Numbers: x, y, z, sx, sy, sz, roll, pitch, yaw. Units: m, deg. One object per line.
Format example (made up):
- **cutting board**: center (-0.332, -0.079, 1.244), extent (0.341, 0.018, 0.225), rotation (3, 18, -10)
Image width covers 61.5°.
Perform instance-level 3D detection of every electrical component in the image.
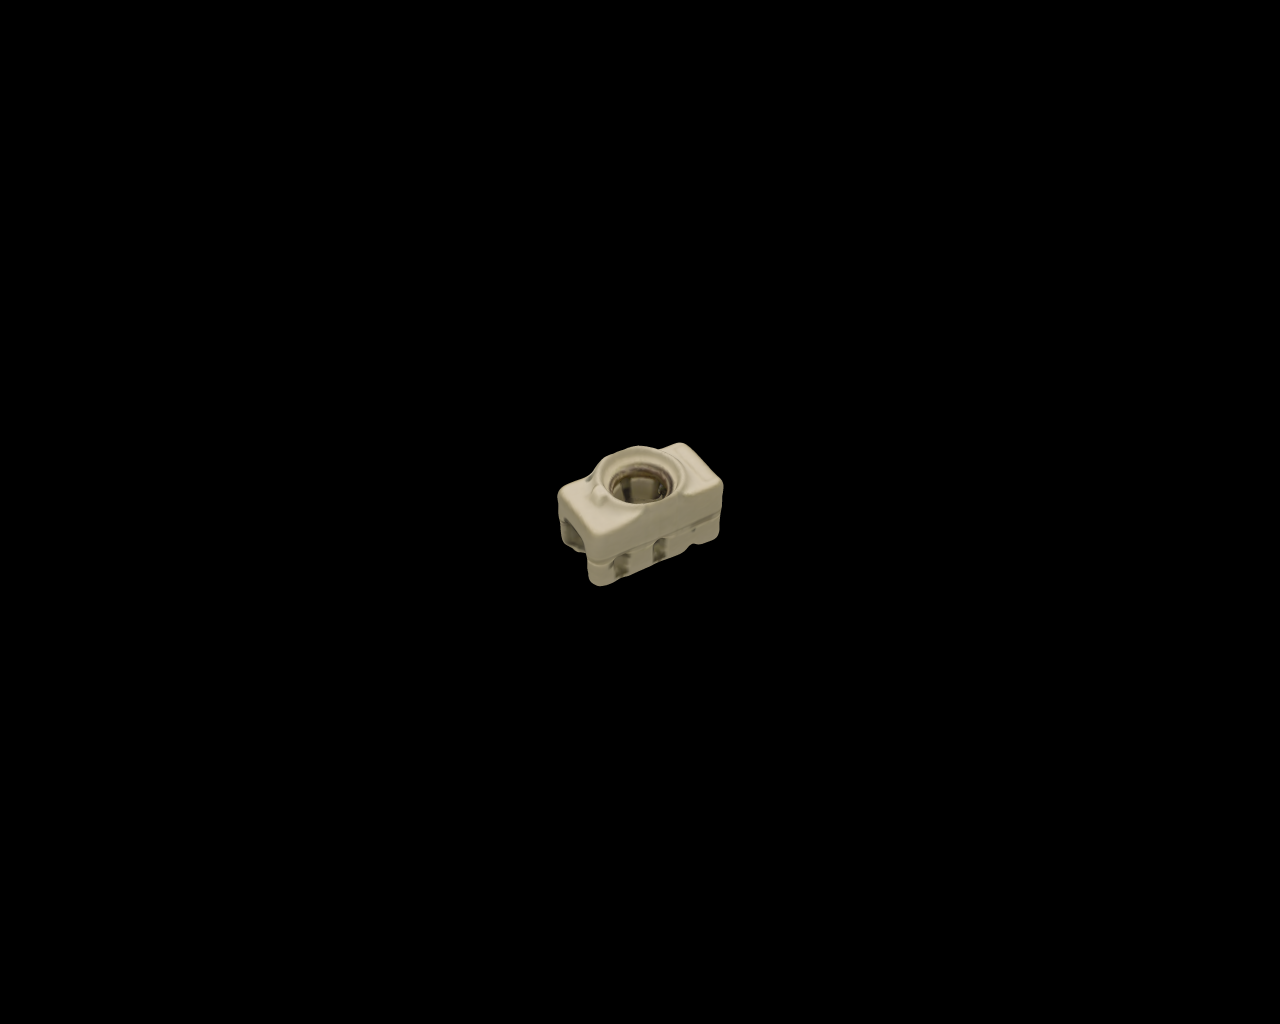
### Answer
- **electrical component**: center (0.001, -0.003, 0.650), extent (0.090, 0.055, 0.050), rotation (-22, 49, -21)
